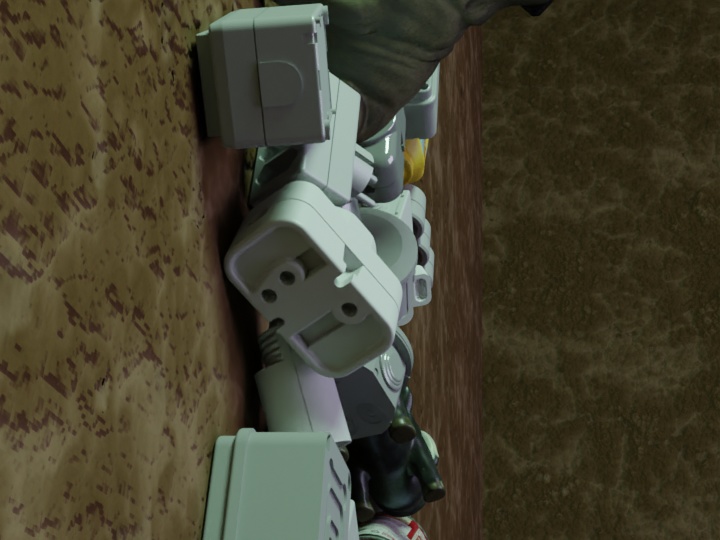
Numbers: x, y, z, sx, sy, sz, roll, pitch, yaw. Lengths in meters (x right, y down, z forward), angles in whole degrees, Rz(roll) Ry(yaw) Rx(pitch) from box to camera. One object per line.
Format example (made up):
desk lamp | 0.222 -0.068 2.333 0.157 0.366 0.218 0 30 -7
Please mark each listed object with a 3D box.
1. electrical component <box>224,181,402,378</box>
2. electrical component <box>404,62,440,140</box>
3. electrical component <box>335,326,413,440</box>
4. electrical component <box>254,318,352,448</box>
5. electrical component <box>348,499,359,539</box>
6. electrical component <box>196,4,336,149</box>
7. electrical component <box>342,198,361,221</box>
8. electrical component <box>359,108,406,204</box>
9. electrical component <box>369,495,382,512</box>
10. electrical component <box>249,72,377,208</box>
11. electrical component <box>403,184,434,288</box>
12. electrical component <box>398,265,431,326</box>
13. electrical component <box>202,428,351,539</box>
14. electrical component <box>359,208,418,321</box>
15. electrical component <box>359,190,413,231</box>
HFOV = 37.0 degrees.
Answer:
electrical component | -0.023 0.003 0.584 0.095 0.054 0.059 49 25 -18
electrical component | 0.031 -0.176 0.959 0.057 0.078 0.113 80 12 -54
electrical component | -0.009 0.065 0.676 0.051 0.080 0.080 -71 158 -50
electrical component | -0.036 0.064 0.608 0.043 0.043 0.081 53 20 -74
electrical component | -0.027 0.187 0.644 0.065 0.047 0.076 -74 161 -61
electrical component | -0.046 -0.102 0.557 0.096 0.061 0.061 -87 173 -72
electrical component | -0.024 -0.021 0.679 0.055 0.055 0.047 -41 125 -78
electrical component | 0.006 -0.109 0.868 0.059 0.054 0.095 72 19 -59
electrical component | 0.022 0.203 0.941 0.077 0.043 0.079 78 14 -48
electrical component | -0.018 -0.063 0.636 0.076 0.047 0.083 31 48 -33
electrical component | 0.046 -0.041 1.100 0.138 0.052 0.073 77 15 -50
electrical component | 0.009 0.009 0.822 0.057 0.078 0.058 -120 -158 -64
electrical component | -0.041 0.142 0.535 0.078 0.057 0.113 72 19 -59
electrical component | 0.000 0.000 0.743 0.051 0.080 0.080 85 9 -49
electrical component | 0.018 -0.015 0.942 0.099 0.048 0.099 -69 156 -66
